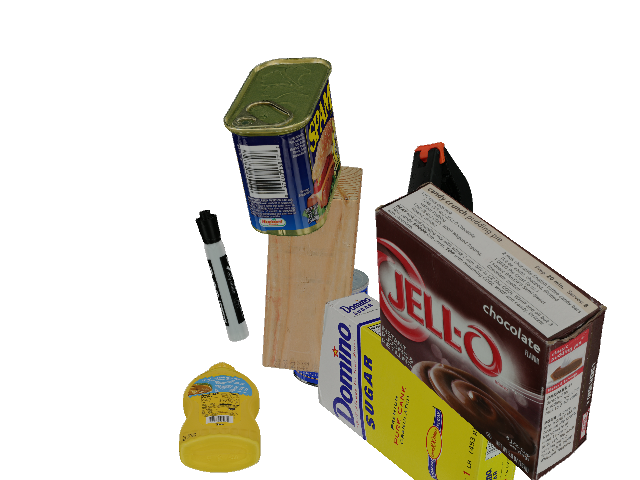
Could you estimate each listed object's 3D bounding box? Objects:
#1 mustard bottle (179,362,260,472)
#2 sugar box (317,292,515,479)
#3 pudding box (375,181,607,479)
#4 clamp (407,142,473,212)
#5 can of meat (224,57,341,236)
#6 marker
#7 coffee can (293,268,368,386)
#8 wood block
[{"bbox_3d":[-0.124,0.209,1.332,0.096,0.058,0.191,-2,26,-3],"label":"mustard bottle"},{"bbox_3d":[0.066,0.116,0.773,0.048,0.093,0.176,-15,30,-37],"label":"sugar box"},{"bbox_3d":[0.072,0.039,0.483,0.039,0.090,0.114,-30,47,-25],"label":"pudding box"},{"bbox_3d":[0.109,0.002,0.954,0.039,0.171,0.120,-13,14,36],"label":"clamp"},{"bbox_3d":[-0.021,-0.063,0.717,0.057,0.084,0.102,0,34,14],"label":"can of meat"},{"bbox_3d":[-0.087,0.031,0.944,0.020,0.121,0.020,-13,16,3],"label":"marker"},{"bbox_3d":[0.014,0.116,1.460,0.103,0.140,0.103,0,19,0],"label":"coffee can"},{"bbox_3d":[-0.009,0.029,1.139,0.090,0.206,0.090,6,26,3],"label":"wood block"}]
